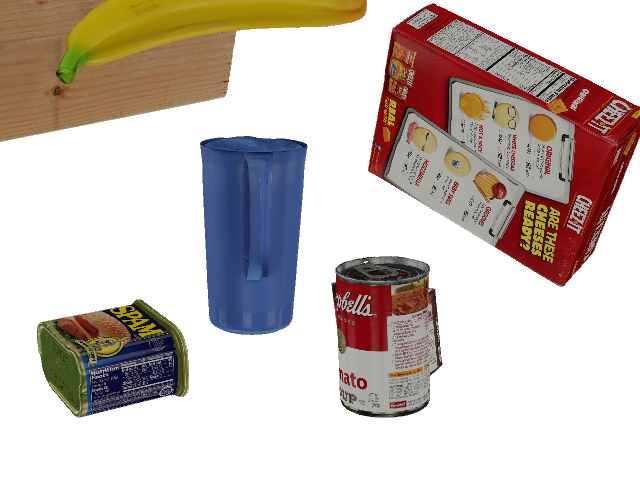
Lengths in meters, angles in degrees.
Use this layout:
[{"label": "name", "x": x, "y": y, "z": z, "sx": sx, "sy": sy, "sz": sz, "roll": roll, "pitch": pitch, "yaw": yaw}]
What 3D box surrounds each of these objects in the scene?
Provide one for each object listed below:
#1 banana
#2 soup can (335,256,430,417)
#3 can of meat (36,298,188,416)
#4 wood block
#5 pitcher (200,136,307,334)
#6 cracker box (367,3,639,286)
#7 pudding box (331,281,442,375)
[{"label": "banana", "x": -0.072, "y": -0.136, "z": 0.658, "sx": 0.197, "sy": 0.070, "sz": 0.037, "roll": -18, "pitch": -34, "yaw": -16}, {"label": "soup can", "x": 0.046, "y": 0.069, "z": 0.774, "sx": 0.068, "sy": 0.102, "sz": 0.068, "roll": -2, "pitch": 14, "yaw": 0}, {"label": "can of meat", "x": -0.160, "y": 0.089, "z": 0.812, "sx": 0.083, "sy": 0.057, "sz": 0.102, "roll": -11, "pitch": 20, "yaw": -30}, {"label": "wood block", "x": -0.179, "y": -0.155, "z": 0.848, "sx": 0.205, "sy": 0.091, "sz": 0.090, "roll": -17, "pitch": 47, "yaw": -33}, {"label": "pitcher", "x": -0.085, "y": -0.007, "z": 1.341, "sx": 0.145, "sy": 0.243, "sz": 0.148, "roll": 11, "pitch": 16, "yaw": 36}, {"label": "cracker box", "x": 0.152, "y": -0.084, "z": 0.917, "sx": 0.214, "sy": 0.164, "sz": 0.072, "roll": 32, "pitch": 50, "yaw": 22}, {"label": "pudding box", "x": 0.068, "y": 0.087, "z": 1.100, "sx": 0.114, "sy": 0.090, "sz": 0.039, "roll": 7, "pitch": 25, "yaw": 38}]
